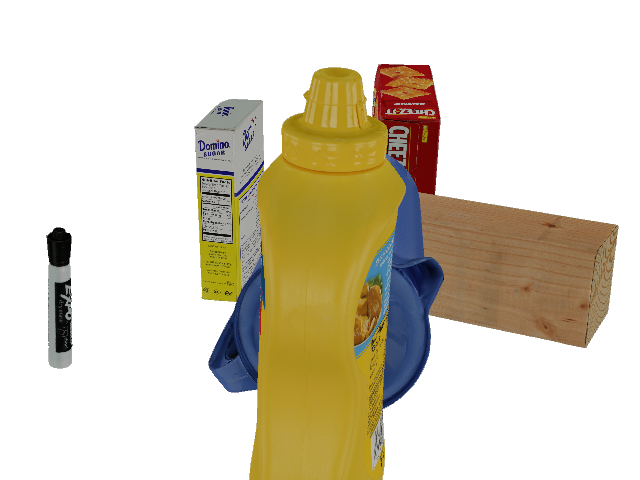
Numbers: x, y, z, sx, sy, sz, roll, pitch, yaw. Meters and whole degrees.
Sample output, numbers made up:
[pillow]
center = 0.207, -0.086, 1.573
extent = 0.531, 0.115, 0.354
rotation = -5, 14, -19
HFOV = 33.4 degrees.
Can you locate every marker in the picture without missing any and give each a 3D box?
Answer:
[marker]
center = -0.206, 0.046, 0.844
extent = 0.020, 0.121, 0.020
rotation = 5, 26, -3

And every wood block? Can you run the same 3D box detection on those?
[wood block]
center = 0.154, 0.021, 0.972
extent = 0.206, 0.090, 0.090
rotation = 11, 21, 25

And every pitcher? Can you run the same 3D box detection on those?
[pitcher]
center = 0.010, 0.021, 0.816
extent = 0.149, 0.145, 0.242
rotation = 12, 25, 2

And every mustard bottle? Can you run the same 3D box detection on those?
[mustard bottle]
center = 0.003, 0.024, 0.438
extent = 0.058, 0.192, 0.096
rotation = 8, 25, 10

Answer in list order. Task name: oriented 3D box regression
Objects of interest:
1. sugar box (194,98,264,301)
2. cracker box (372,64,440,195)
[sugar box]
center = -0.085, -0.039, 1.020
extent = 0.048, 0.176, 0.093
rotation = 4, 24, 13
[cracker box]
center = 0.092, -0.092, 1.196
extent = 0.072, 0.164, 0.213
rotation = 2, 24, 3
